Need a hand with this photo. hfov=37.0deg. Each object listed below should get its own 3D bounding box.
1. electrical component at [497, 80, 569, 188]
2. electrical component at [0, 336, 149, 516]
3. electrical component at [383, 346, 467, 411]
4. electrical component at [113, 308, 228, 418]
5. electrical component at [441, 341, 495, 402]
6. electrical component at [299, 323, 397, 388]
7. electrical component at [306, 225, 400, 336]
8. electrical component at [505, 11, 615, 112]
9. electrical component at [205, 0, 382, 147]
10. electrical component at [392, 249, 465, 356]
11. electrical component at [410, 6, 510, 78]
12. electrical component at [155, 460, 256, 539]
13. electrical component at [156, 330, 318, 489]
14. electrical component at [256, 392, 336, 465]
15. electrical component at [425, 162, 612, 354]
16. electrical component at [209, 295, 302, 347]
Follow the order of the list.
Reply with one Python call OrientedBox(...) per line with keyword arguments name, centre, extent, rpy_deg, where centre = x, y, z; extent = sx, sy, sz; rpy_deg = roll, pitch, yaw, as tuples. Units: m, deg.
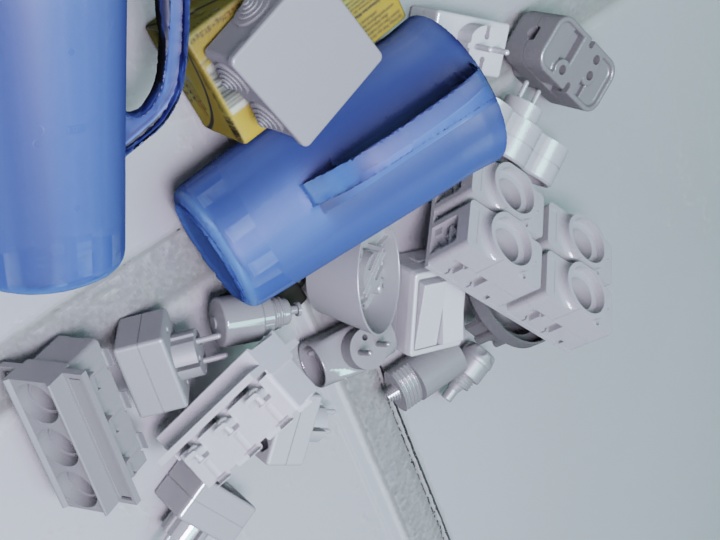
OrientedBox(name="electrical component", centre=(0.142, -0.135, 0.979), extent=(0.138, 0.052, 0.073), rpy_deg=(27, 90, -40))
OrientedBox(name="electrical component", centre=(-0.208, 0.114, 0.801), extent=(0.063, 0.079, 0.121), rpy_deg=(-52, 136, -48))
OrientedBox(name="electrical component", centre=(0.056, 0.098, 1.010), extent=(0.081, 0.043, 0.043), rpy_deg=(-32, 123, -23))
OrientedBox(name="electrical component", centre=(-0.141, 0.067, 0.828), extent=(0.077, 0.047, 0.065), rpy_deg=(-14, 119, 2))
OrientedBox(name="electrical component", centre=(0.102, 0.102, 1.052), extent=(0.061, 0.035, 0.035), rpy_deg=(-52, 129, -5))
OrientedBox(name="electrical component", centre=(-0.002, 0.068, 0.933), extent=(0.077, 0.079, 0.043), rpy_deg=(-24, 98, -28))
OrientedBox(name="electrical component", centre=(0.000, 0.000, 0.903), extent=(0.099, 0.064, 0.099), rpy_deg=(-36, 133, -51))
OrientedBox(name="electrical component", centre=(0.179, -0.191, 0.981), extent=(0.095, 0.059, 0.053), rpy_deg=(33, 86, -40))
OrientedBox(name="electrical component", centre=(-0.047, -0.149, 0.745), extent=(0.099, 0.048, 0.099), rpy_deg=(-51, 129, -9))
OrientedBox(name="electrical component", centre=(0.057, 0.036, 0.975), extent=(0.062, 0.061, 0.096), rpy_deg=(-11, 113, -34))
OrientedBox(name="electrical component", centre=(0.093, -0.189, 0.906), extent=(0.083, 0.076, 0.047), rpy_deg=(0, 107, -37))
OrientedBox(name="electrical component", centre=(-0.141, 0.209, 0.902), extent=(0.076, 0.047, 0.066), rpy_deg=(-54, 129, -8))
OrientedBox(name="electrical component", centre=(-0.095, 0.113, 0.847), extent=(0.121, 0.063, 0.079), rpy_deg=(-44, 177, 27))
OrientedBox(name="electrical component", centre=(-0.054, 0.131, 0.938), extent=(0.077, 0.047, 0.065), rpy_deg=(8, 102, -39))
OrientedBox(name="electrical component", centre=(0.151, -0.016, 0.971), extent=(0.186, 0.060, 0.105), rpy_deg=(30, 51, -29))
OrientedBox(name="electrical component", centre=(-0.084, 0.037, 0.855), extent=(0.078, 0.040, 0.040), rpy_deg=(-9, 112, -27))
